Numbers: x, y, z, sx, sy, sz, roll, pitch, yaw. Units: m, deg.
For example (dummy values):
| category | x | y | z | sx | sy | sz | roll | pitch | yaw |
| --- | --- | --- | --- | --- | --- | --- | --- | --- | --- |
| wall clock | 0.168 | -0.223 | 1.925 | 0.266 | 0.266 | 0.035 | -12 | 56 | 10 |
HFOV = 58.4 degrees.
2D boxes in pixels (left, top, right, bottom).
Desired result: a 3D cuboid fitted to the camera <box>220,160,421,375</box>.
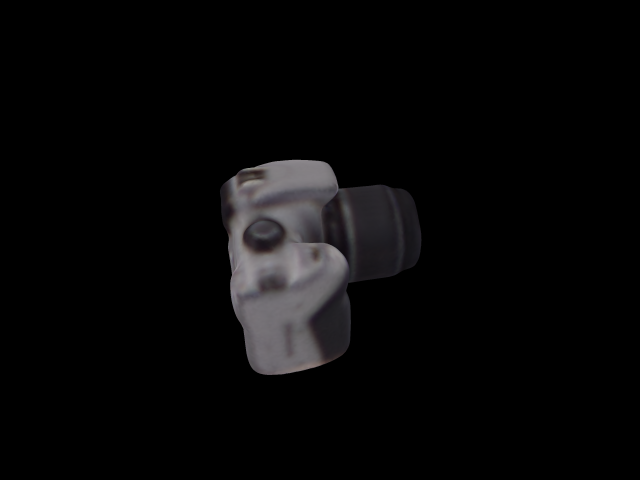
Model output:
| category | x | y | z | sx | sy | sz | roll | pitch | yaw |
| --- | --- | --- | --- | --- | --- | --- | --- | --- | --- |
| camera | 0.004 | 0.001 | 0.400 | 0.137 | 0.101 | 0.143 | -7 | 39 | -9 |
